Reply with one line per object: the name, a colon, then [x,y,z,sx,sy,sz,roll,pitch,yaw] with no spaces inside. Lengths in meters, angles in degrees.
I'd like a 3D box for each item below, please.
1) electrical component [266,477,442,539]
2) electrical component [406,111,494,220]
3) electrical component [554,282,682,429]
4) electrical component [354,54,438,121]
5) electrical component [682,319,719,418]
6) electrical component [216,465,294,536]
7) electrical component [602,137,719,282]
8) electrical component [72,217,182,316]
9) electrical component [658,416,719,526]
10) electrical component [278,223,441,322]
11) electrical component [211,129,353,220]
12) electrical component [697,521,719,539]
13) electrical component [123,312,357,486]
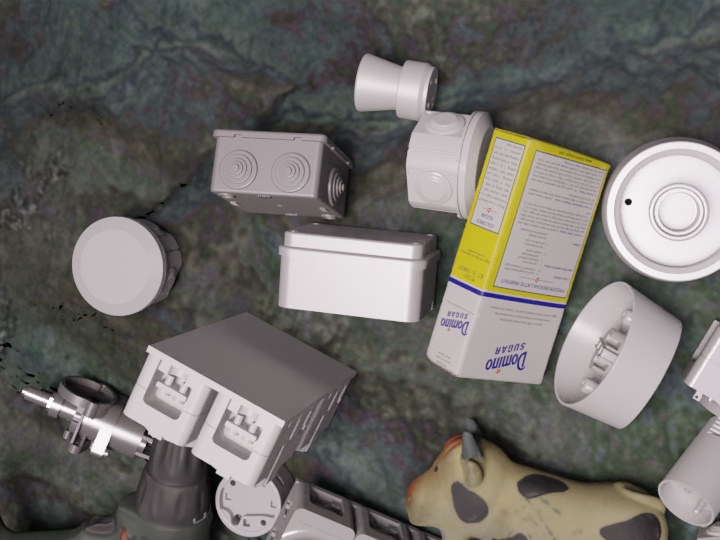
electrical component: [0.000,0.238,0.829,0.150,0.061,0.089,25,101,-9]
electrical component: [0.069,-0.079,0.800,0.051,0.080,0.080,9,97,19]
electrical component: [0.185,0.062,0.775,0.064,0.099,0.099,29,101,4]
electrical component: [0.028,-0.139,0.822,0.055,0.045,0.045,11,98,13]
electrical component: [0.282,0.084,0.773,0.089,0.050,0.055,30,101,10]
electrical component: [-0.083,0.183,0.877,0.055,0.047,0.055,1,95,14]
electrical component: [0.228,-0.042,0.771,0.108,0.060,0.108,1,95,14]
electrical component: [-0.191,-0.005,0.887,0.080,0.051,0.080,1,95,14]
electrical component: [0.256,0.141,0.778,0.043,0.043,0.081,45,60,7]
electrical component: [0.000,0.000,0.824,0.113,0.078,0.057,6,99,14]
electrical component: [-0.059,-0.071,0.824,0.100,0.100,0.048,5,83,14]
electrical component: [0.275,0.218,0.772,0.051,0.080,0.080,-12,92,21]
electrical component: [-0.084,0.093,0.797,0.105,0.186,0.060,28,101,11]
